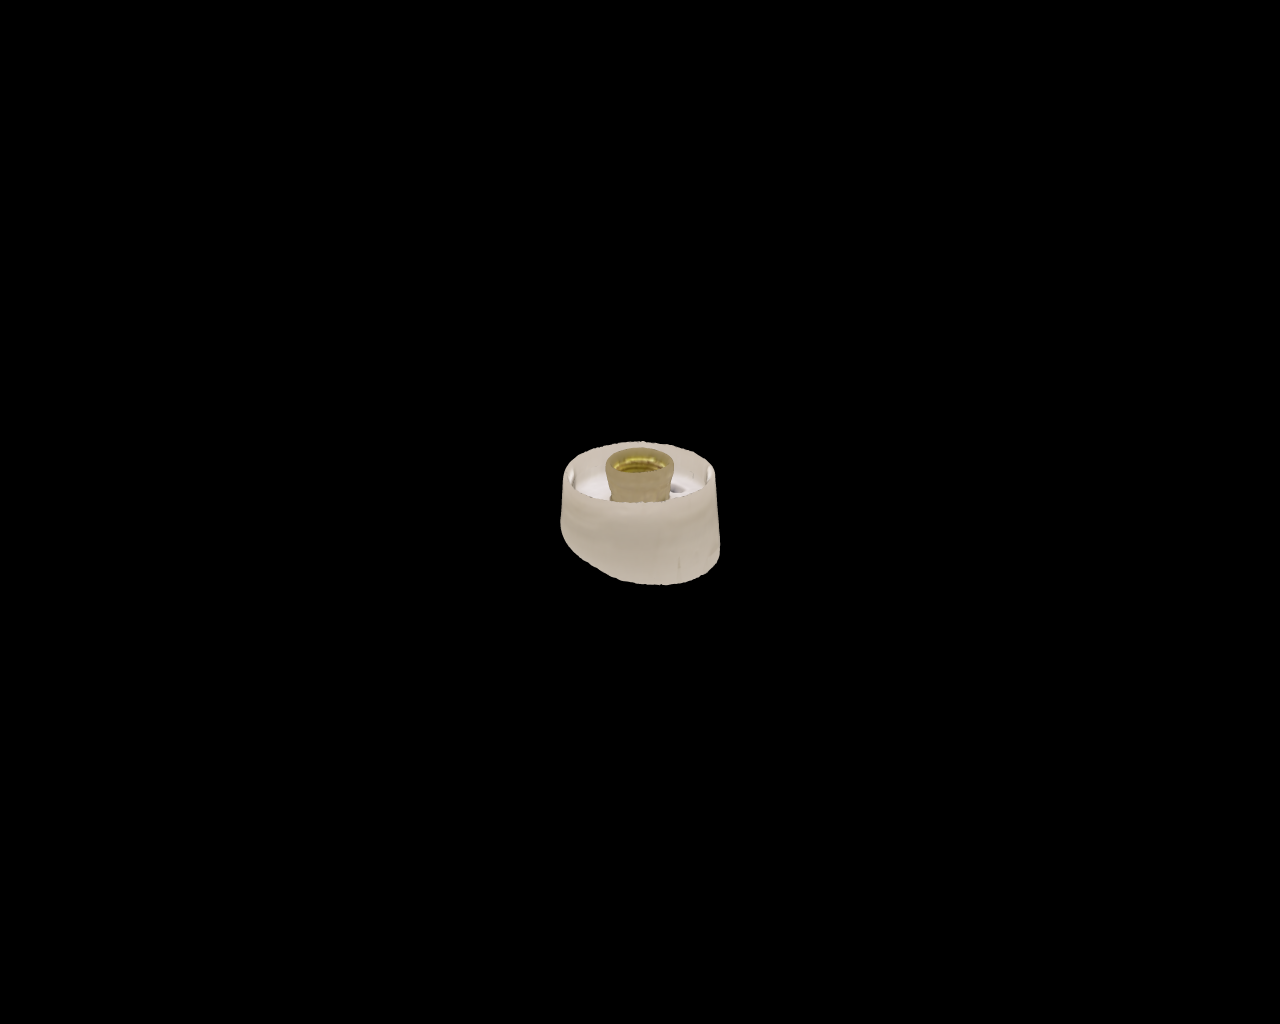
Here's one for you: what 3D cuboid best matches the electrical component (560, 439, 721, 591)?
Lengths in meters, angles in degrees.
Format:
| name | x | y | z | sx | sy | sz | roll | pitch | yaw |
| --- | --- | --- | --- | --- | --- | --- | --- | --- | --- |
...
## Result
| name | x | y | z | sx | sy | sz | roll | pitch | yaw |
| --- | --- | --- | --- | --- | --- | --- | --- | --- | --- |
| electrical component | 0.001 | -0.003 | 0.650 | 0.099 | 0.064 | 0.099 | 0 | 26 | 0 |
